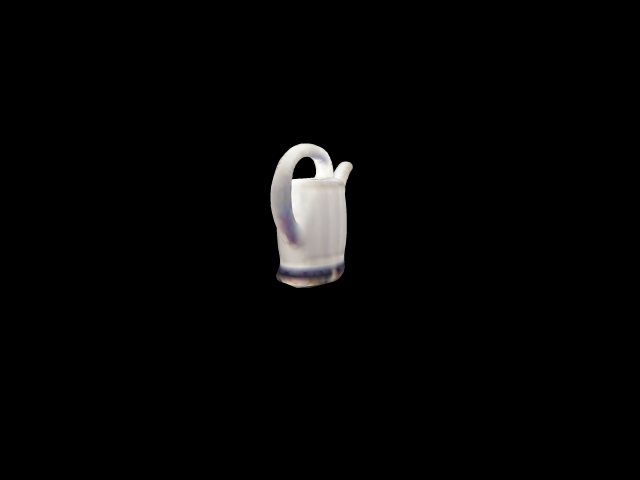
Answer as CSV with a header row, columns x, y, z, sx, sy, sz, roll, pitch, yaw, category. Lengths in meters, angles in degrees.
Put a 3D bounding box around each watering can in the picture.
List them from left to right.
x,y,z,sx,sy,sz,roll,pitch,yaw,category
0.003,-0.043,0.850,0.104,0.223,0.349,1,6,20,watering can
